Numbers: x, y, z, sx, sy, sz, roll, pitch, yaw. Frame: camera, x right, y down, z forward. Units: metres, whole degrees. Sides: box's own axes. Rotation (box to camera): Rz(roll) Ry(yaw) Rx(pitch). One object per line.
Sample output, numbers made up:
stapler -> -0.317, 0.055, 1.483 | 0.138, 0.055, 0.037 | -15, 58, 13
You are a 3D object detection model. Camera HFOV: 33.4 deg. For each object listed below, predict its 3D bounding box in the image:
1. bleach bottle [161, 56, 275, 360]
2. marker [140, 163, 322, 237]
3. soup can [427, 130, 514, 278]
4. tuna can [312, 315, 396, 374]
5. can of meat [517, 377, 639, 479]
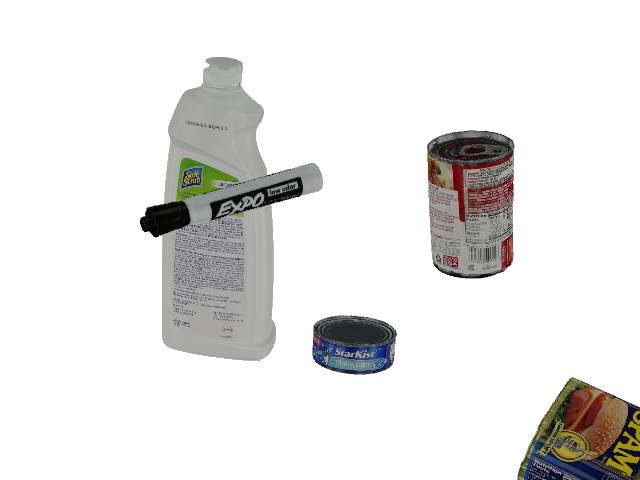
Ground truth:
bleach bottle -> -0.080, -0.026, 0.891 | 0.102, 0.251, 0.068 | 7, 23, 3
marker -> -0.055, -0.025, 0.666 | 0.120, 0.020, 0.020 | -17, 7, -25
soup can -> 0.121, -0.029, 0.855 | 0.068, 0.102, 0.068 | -4, 25, 2
tuna can -> 0.034, 0.107, 1.096 | 0.086, 0.034, 0.086 | 3, 15, -1
can of meat -> 0.205, 0.157, 0.792 | 0.084, 0.057, 0.101 | 24, 41, 24
